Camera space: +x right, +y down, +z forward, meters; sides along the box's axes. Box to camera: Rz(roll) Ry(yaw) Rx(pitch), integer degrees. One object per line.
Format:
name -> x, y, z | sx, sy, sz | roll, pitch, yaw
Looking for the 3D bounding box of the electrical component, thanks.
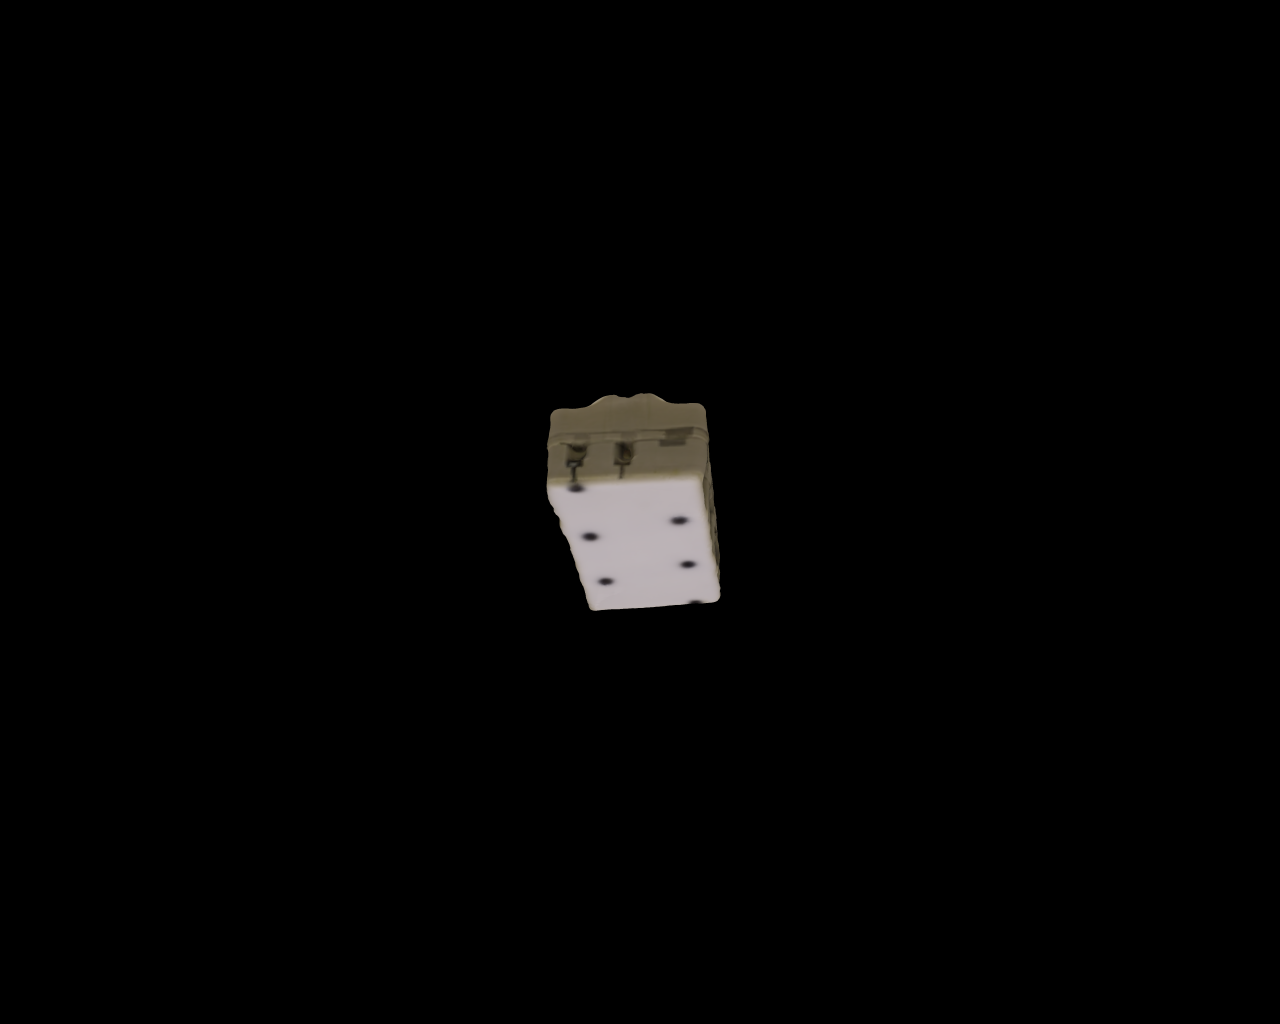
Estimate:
electrical component -> 0.001, -0.003, 0.650 | 0.089, 0.062, 0.150 | -3, -33, 5
